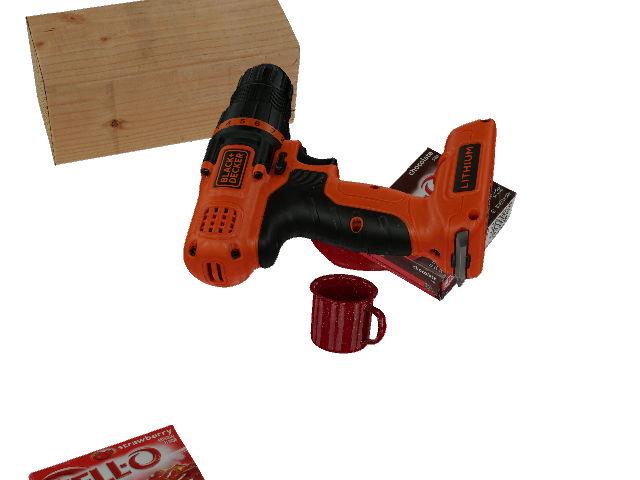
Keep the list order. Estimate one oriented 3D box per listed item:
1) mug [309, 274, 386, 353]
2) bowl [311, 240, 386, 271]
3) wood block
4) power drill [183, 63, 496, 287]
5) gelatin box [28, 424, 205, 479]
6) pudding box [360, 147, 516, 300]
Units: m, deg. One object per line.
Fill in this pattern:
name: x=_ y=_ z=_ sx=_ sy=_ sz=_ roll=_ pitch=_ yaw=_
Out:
mug: x=0.039 y=0.104 z=1.450 sx=0.117 sy=0.081 sz=0.093 roll=18 pitch=26 yaw=30
bowl: x=0.055 y=-0.007 z=1.077 sx=0.162 sy=0.055 sz=0.162 roll=-2 pitch=13 yaw=0
wood block: x=-0.130 y=-0.140 z=0.890 sx=0.205 sy=0.090 sz=0.091 roll=-12 pitch=-37 yaw=-16
power drill: x=0.017 y=-0.044 z=0.687 sx=0.188 sy=0.184 sz=0.057 roll=3 pitch=-38 yaw=11
gelatin box: x=-0.111 y=0.145 z=0.596 sx=0.089 sy=0.030 sz=0.073 roll=-16 pitch=28 yaw=-20
pudding box: x=0.094 y=-0.015 z=0.882 sx=0.090 sy=0.039 sz=0.113 roll=31 pitch=56 yaw=23
